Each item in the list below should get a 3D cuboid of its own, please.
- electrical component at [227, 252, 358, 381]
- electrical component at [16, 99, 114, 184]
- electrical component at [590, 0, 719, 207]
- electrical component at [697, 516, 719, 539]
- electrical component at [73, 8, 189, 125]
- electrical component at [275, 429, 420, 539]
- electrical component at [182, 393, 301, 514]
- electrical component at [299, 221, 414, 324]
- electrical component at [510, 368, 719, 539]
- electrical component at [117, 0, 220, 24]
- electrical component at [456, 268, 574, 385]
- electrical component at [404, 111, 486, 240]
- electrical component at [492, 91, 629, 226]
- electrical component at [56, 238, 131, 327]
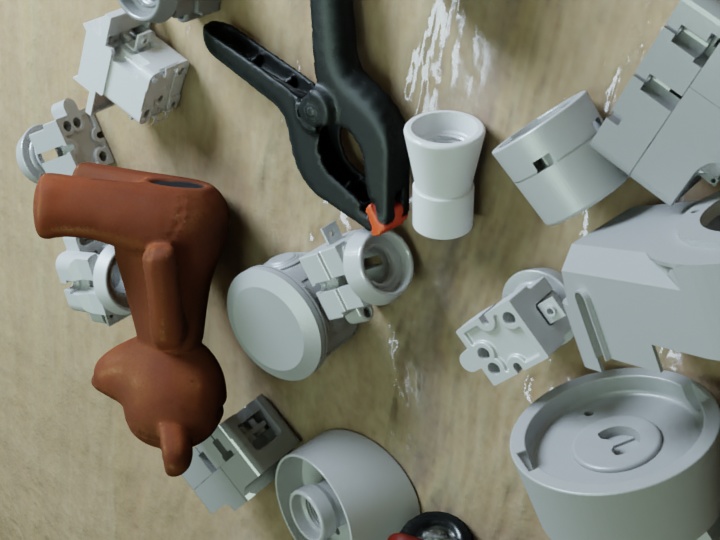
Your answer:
[{"bbox_3d":[-0.045,0.028,0.713,0.080,0.051,0.080,20,125,31],"label":"electrical component"},{"bbox_3d":[-0.222,-0.089,0.801,0.055,0.048,0.066,-12,106,36],"label":"electrical component"},{"bbox_3d":[0.155,-0.079,0.482,0.056,0.050,0.089,40,133,16],"label":"electrical component"},{"bbox_3d":[0.195,0.165,0.588,0.056,0.050,0.089,-31,92,46],"label":"electrical component"},{"bbox_3d":[-0.151,-0.134,0.717,0.064,0.042,0.081,37,134,13],"label":"electrical component"},{"bbox_3d":[-0.013,0.165,0.773,0.099,0.064,0.099,28,128,43],"label":"electrical component"},{"bbox_3d":[-0.091,0.144,0.819,0.055,0.050,0.089,51,135,5],"label":"electrical component"},{"bbox_3d":[0.000,0.000,0.664,0.055,0.048,0.066,-15,104,52],"label":"electrical component"},{"bbox_3d":[0.139,0.106,0.566,0.108,0.108,0.060,3,121,39],"label":"electrical component"},{"bbox_3d":[-0.116,-0.178,0.652,0.048,0.055,0.066,31,130,24],"label":"electrical component"},{"bbox_3d":[0.092,0.028,0.594,0.048,0.055,0.066,55,136,1],"label":"electrical component"},{"bbox_3d":[0.047,-0.050,0.599,0.044,0.044,0.065,22,131,30],"label":"electrical component"},{"bbox_3d":[0.102,-0.055,0.539,0.055,0.055,0.047,-29,97,46],"label":"electrical component"},{"bbox_3d":[-0.189,0.004,0.818,0.057,0.058,0.078,5,117,41],"label":"electrical component"}]
